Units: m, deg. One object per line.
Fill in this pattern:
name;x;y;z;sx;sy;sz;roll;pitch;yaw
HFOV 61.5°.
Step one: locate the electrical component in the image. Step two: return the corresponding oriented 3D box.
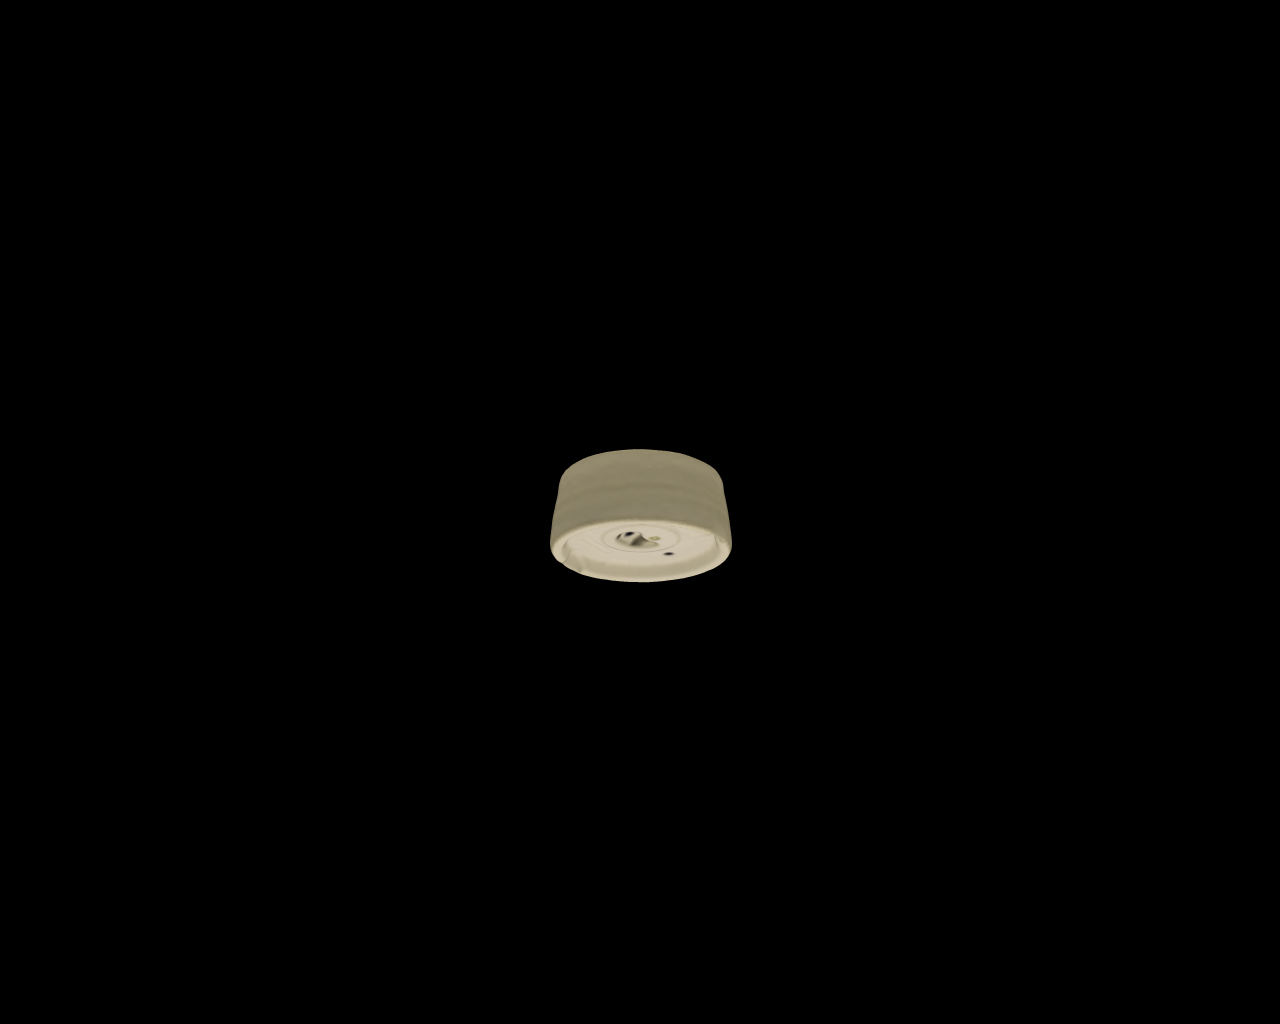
electrical component;0.001;-0.003;0.650;0.108;0.060;0.108;0;-22;0
